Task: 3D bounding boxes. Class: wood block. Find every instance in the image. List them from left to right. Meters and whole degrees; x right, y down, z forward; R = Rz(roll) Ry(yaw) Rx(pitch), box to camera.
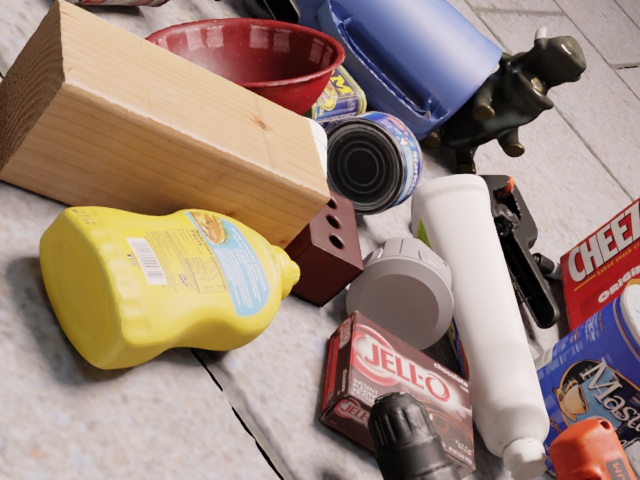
[{"bbox_3d":[-0.105,-0.065,0.724,0.205,0.090,0.091,22,37,-34],"label":"wood block"}]

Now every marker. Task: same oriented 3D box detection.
[{"bbox_3d":[0.261,0.039,1.119,0.121,0.020,0.020,23,37,-34],"label":"marker"}]

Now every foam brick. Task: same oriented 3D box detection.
[{"bbox_3d":[-0.005,0.001,0.805,0.053,0.051,0.078,27,35,-30],"label":"foam brick"}]

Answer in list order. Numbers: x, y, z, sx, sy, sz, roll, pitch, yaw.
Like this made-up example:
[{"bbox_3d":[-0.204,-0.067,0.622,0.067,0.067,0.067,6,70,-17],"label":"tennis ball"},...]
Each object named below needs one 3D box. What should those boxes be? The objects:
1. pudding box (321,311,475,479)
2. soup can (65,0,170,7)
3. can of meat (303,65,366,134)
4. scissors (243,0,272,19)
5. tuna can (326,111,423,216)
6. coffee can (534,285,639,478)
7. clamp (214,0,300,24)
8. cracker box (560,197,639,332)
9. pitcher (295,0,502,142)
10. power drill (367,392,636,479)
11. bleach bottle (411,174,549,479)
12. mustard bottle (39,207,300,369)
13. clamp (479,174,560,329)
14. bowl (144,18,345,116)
[{"bbox_3d":[0.056,0.114,0.757,0.113,0.039,0.090,35,32,-18],"label":"pudding box"},{"bbox_3d":[-0.167,-0.223,0.858,0.068,0.069,0.102,53,32,12],"label":"soup can"},{"bbox_3d":[-0.021,-0.135,0.946,0.102,0.058,0.083,53,33,12],"label":"can of meat"},{"bbox_3d":[-0.056,-0.274,1.106,0.096,0.016,0.202,18,40,-43],"label":"scissors"},{"bbox_3d":[0.041,-0.065,0.907,0.086,0.086,0.033,51,33,9],"label":"tuna can"},{"bbox_3d":[0.232,0.118,0.868,0.102,0.140,0.103,31,33,-23],"label":"coffee can"},{"bbox_3d":[-0.068,-0.264,0.937,0.120,0.039,0.171,27,49,-59],"label":"clamp"},{"bbox_3d":[0.310,0.055,0.988,0.072,0.164,0.213,33,35,-22],"label":"cracker box"},{"bbox_3d":[0.048,-0.213,1.034,0.242,0.145,0.149,42,-9,-11],"label":"pitcher"},{"bbox_3d":[0.126,0.174,0.699,0.187,0.057,0.184,-9,73,-35],"label":"power drill"},{"bbox_3d":[0.131,0.070,0.850,0.068,0.102,0.251,-11,49,-2],"label":"bleach bottle"},{"bbox_3d":[-0.079,0.025,0.678,0.191,0.058,0.096,-2,56,-51],"label":"mustard bottle"},{"bbox_3d":[0.167,-0.018,1.054,0.164,0.036,0.210,37,29,-13],"label":"clamp"},{"bbox_3d":[-0.062,-0.126,0.842,0.162,0.055,0.162,2,29,-1],"label":"bowl"}]
